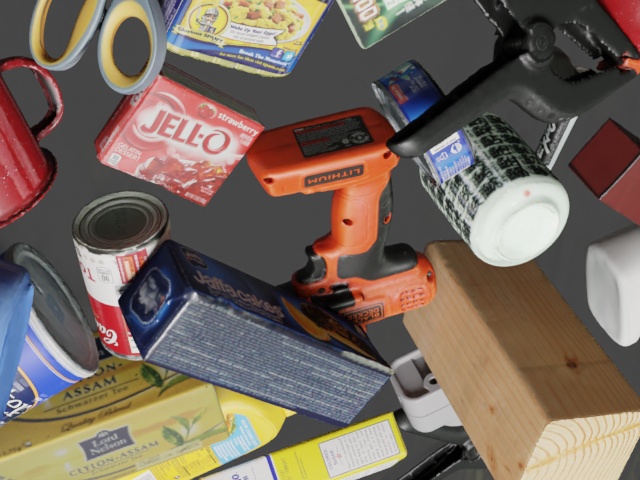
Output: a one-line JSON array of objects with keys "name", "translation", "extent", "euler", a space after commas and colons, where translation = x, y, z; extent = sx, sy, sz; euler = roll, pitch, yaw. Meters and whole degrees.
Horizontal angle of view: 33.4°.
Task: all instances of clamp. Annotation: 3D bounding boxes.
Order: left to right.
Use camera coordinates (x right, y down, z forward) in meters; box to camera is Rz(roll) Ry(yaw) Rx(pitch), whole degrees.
[{"name": "clamp", "translation": [0.134, 0.202, 1.026], "extent": [0.171, 0.039, 0.120], "euler": [-2, 129, -22]}, {"name": "clamp", "translation": [0.128, -0.118, 0.700], "extent": [0.209, 0.036, 0.164], "euler": [12, 88, -32]}]

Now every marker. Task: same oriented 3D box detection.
[{"name": "marker", "translation": [0.182, -0.078, 0.833], "extent": [0.020, 0.020, 0.121], "euler": [3, 125, -26]}]

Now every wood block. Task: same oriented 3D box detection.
[{"name": "wood block", "translation": [0.152, 0.095, 0.833], "extent": [0.090, 0.206, 0.090], "euler": [-2, 127, -22]}]

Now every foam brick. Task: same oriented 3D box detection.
[{"name": "foam brick", "translation": [0.251, -0.051, 0.862], "extent": [0.078, 0.053, 0.051], "euler": [25, 114, -37]}]

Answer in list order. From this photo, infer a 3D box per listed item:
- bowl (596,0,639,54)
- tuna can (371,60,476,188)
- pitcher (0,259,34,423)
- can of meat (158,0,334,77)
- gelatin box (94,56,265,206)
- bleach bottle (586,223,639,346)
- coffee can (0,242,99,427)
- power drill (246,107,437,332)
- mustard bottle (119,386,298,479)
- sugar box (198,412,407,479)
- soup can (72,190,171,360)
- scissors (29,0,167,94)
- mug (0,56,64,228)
[{"name": "bowl", "translation": [0.262, -0.172, 0.744], "extent": [0.162, 0.055, 0.162], "euler": [-10, 142, -8]}, {"name": "tuna can", "translation": [0.072, -0.081, 0.737], "extent": [0.034, 0.086, 0.086], "euler": [-32, 133, 1]}, {"name": "pitcher", "translation": [-0.296, 0.048, 0.606], "extent": [0.242, 0.149, 0.145], "euler": [14, 84, -9]}, {"name": "can of meat", "translation": [-0.044, -0.151, 0.642], "extent": [0.101, 0.057, 0.084], "euler": [11, 134, -28]}, {"name": "gelatin box", "translation": [-0.094, -0.070, 0.711], "extent": [0.089, 0.030, 0.073], "euler": [24, 114, -37]}, {"name": "bleach bottle", "translation": [0.361, 0.000, 0.947], "extent": [0.250, 0.068, 0.102], "euler": [-23, 133, -8]}, {"name": "coffee can", "translation": [-0.237, 0.080, 0.722], "extent": [0.140, 0.103, 0.102], "euler": [-30, 133, 2]}, {"name": "power drill", "translation": [-0.005, 0.001, 0.791], "extent": [0.184, 0.057, 0.188], "euler": [-16, 134, -9]}, {"name": "mustard bottle", "translation": [-0.093, 0.153, 0.872], "extent": [0.191, 0.058, 0.096], "euler": [-24, 142, -4]}, {"name": "sugar box", "translation": [-0.018, 0.201, 0.932], "extent": [0.176, 0.048, 0.093], "euler": [-15, 165, -10]}, {"name": "soup can", "translation": [-0.130, 0.025, 0.747], "extent": [0.068, 0.068, 0.102], "euler": [-15, 131, -12]}, {"name": "scissors", "translation": [-0.097, -0.169, 0.604], "extent": [0.202, 0.096, 0.016], "euler": [-51, 171, 21]}, {"name": "mug", "translation": [-0.206, -0.066, 0.634], "extent": [0.117, 0.093, 0.081], "euler": [-37, 131, -22]}]
